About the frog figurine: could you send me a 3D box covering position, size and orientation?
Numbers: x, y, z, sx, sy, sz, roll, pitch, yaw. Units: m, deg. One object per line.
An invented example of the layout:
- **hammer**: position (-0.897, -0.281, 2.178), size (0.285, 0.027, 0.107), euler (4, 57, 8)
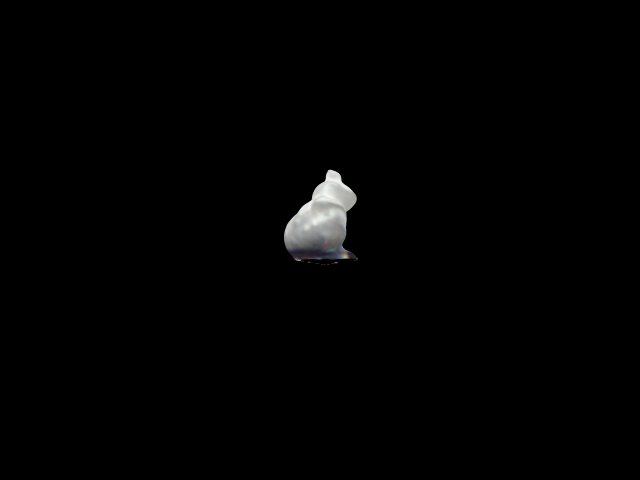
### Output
- **frog figurine**: position (0.003, -0.043, 0.850), size (0.123, 0.161, 0.136), euler (1, -10, -7)
